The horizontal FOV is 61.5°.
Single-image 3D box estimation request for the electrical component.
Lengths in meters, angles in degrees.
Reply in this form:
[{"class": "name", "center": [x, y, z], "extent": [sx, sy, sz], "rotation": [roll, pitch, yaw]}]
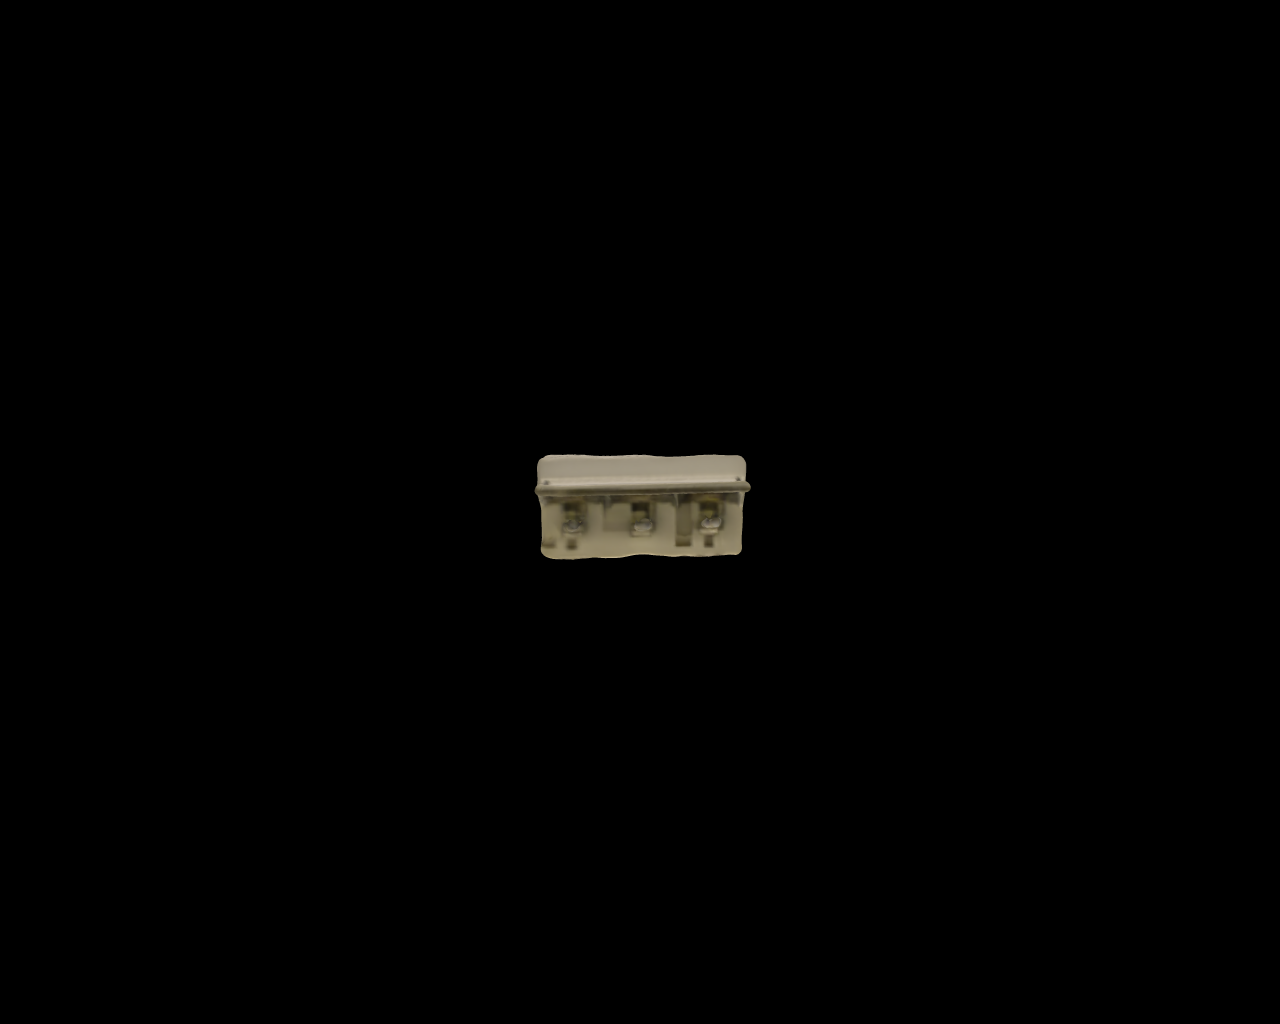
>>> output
[{"class": "electrical component", "center": [0.001, -0.003, 0.650], "extent": [0.121, 0.063, 0.079], "rotation": [0, 4, -2]}]
